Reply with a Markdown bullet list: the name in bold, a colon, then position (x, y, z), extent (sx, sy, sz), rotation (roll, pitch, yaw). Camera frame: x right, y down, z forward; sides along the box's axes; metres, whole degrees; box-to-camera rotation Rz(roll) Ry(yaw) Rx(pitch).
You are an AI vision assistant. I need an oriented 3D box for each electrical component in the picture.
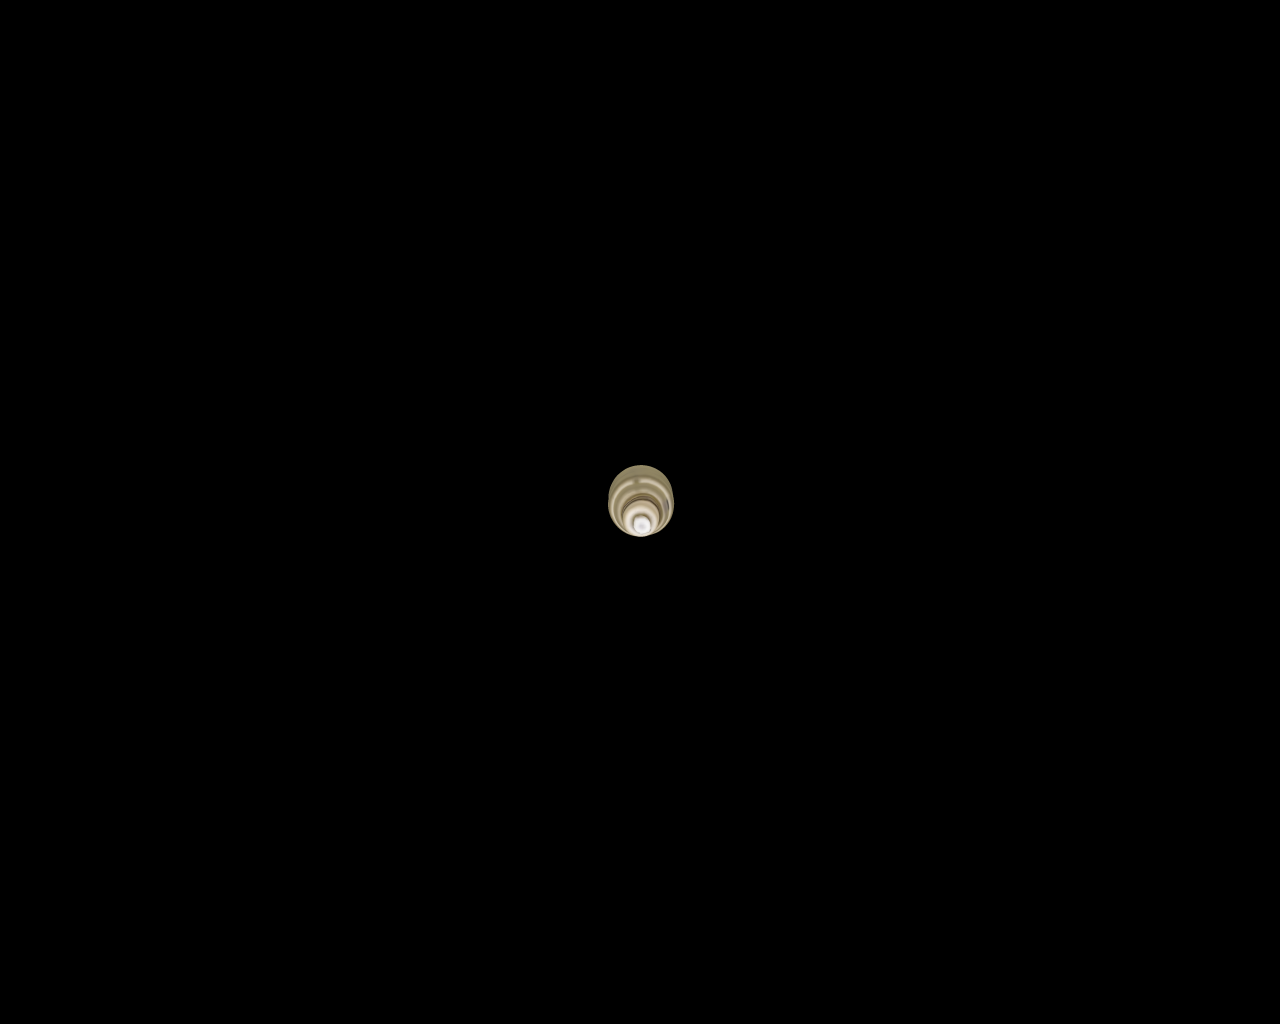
- **electrical component**: position (0.001, -0.003, 0.650), extent (0.040, 0.040, 0.078), rotation (0, 16, 0)
